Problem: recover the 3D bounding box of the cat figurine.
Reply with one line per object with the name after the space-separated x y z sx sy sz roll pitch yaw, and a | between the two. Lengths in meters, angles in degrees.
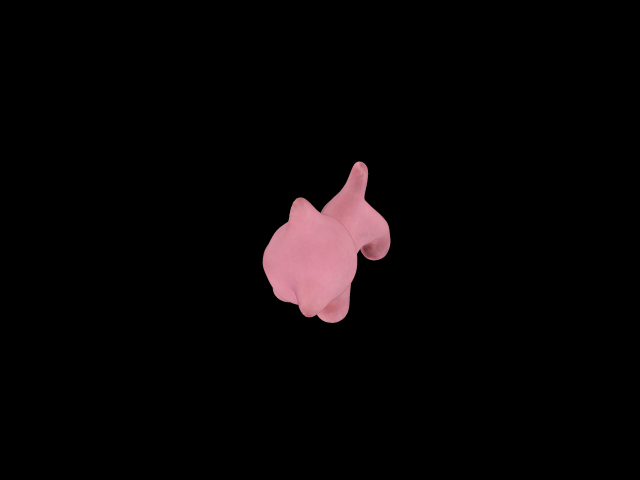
0.004 0.001 0.400 0.067 0.118 0.128 25 63 14 | cat figurine
